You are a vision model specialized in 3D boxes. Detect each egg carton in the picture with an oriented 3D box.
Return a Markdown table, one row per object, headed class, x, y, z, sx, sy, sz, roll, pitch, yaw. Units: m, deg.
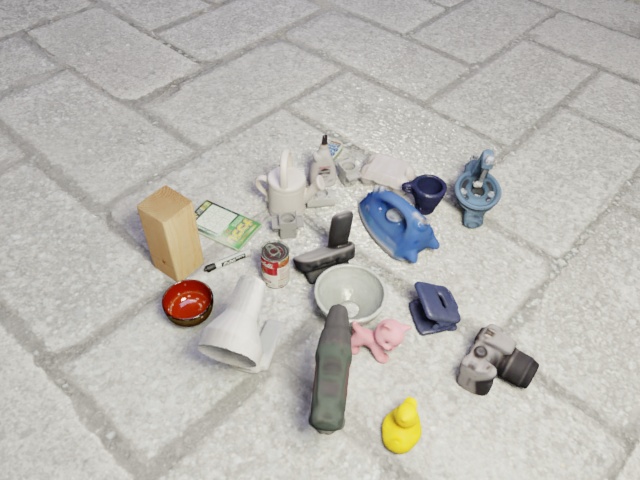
| class | x | y | z | sx | sy | sz | roll | pitch | yaw |
| --- | --- | --- | --- | --- | --- | --- | --- | --- | --- |
| egg carton | 0.189 | -0.184 | 1.608 | 0.150 | 0.069 | 0.107 | 20 | 50 | 15 |

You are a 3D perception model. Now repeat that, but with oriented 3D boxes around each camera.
| class | x | y | z | sx | sy | sz | roll | pitch | yaw |
| --- | --- | --- | --- | --- | --- | --- | --- | --- | --- |
| camera | 0.377 | 0.257 | 1.193 | 0.136 | 0.101 | 0.143 | 29 | 52 | 22 |

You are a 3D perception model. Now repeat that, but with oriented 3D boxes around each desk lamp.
| class | x | y | z | sx | sy | sz | roll | pitch | yaw |
| --- | --- | --- | --- | --- | --- | --- | --- | --- | --- |
| desk lamp | -0.155 | 0.184 | 1.156 | 0.117 | 0.214 | 0.203 | 12 | 48 | 9 |

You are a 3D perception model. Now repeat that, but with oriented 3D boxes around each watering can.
| class | x | y | z | sx | sy | sz | roll | pitch | yaw |
| --- | --- | --- | --- | --- | --- | --- | --- | --- | --- |
| watering can | -0.078 | -0.149 | 1.478 | 0.173 | 0.194 | 0.100 | -8 | 48 | -10 |

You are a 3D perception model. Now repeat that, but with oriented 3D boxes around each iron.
| class | x | y | z | sx | sy | sz | roll | pitch | yaw |
| --- | --- | --- | --- | --- | --- | --- | --- | --- | --- |
| iron | 0.186 | -0.064 | 1.450 | 0.119 | 0.141 | 0.257 | -29 | 55 | -26 |

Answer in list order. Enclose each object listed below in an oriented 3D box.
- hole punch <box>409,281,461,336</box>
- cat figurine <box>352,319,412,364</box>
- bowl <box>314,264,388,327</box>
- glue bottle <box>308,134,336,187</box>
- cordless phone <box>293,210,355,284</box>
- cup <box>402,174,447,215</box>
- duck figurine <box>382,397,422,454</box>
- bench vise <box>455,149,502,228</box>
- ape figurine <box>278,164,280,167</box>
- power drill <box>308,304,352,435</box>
| class | x | y | z | sx | sy | sz | roll | pitch | yaw |
| --- | --- | --- | --- | --- | --- | --- | --- | --- | --- |
| hole punch | 0.262 | 0.147 | 1.294 | 0.101 | 0.091 | 0.108 | -8 | 48 | -10 |
| cat figurine | 0.125 | 0.201 | 1.220 | 0.127 | 0.118 | 0.067 | 14 | 48 | 10 |
| bowl | 0.069 | 0.138 | 1.304 | 0.167 | 0.075 | 0.167 | 2 | 47 | -1 |
| glue bottle | 0.009 | -0.216 | 1.558 | 0.078 | 0.173 | 0.037 | -13 | 49 | -14 |
| cordless phone | 0.012 | 0.005 | 1.348 | 0.148 | 0.185 | 0.094 | -20 | 51 | -20 |
| cup | 0.273 | -0.115 | 1.532 | 0.117 | 0.095 | 0.091 | 5 | 47 | 2 |
| duck figurine | 0.161 | 0.352 | 1.105 | 0.077 | 0.086 | 0.105 | 20 | 50 | 15 |
| bench vise | 0.405 | -0.169 | 1.504 | 0.121 | 0.220 | 0.207 | -7 | 48 | -8 |
| ape figurine | -0.100 | -0.174 | 1.569 | 0.077 | 0.092 | 0.076 | 14 | 48 | 10 |
| power drill | 0.020 | 0.267 | 1.092 | 0.075 | 0.208 | 0.229 | 5 | 47 | 2 |
